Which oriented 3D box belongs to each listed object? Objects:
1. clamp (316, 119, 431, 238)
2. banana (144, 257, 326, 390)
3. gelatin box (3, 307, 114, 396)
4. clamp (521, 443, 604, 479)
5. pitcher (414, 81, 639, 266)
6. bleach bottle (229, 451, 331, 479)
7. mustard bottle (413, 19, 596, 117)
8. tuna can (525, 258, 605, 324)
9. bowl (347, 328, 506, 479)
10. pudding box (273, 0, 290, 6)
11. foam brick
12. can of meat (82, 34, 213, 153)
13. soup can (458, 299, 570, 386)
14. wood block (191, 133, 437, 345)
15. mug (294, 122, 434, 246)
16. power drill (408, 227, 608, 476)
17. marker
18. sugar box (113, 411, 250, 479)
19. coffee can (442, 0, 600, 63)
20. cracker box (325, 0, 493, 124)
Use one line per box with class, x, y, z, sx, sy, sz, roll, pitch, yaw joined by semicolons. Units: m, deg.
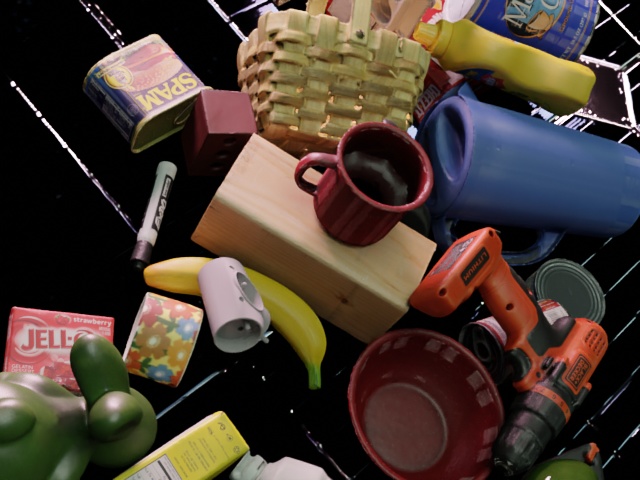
clamp;0.065;-0.043;1.063;0.171;0.120;0.039;42;37;-26
banana;-0.067;0.061;1.000;0.198;0.037;0.069;32;55;-4
gelatin box;-0.224;0.099;0.913;0.089;0.030;0.073;9;59;-19
clamp;0.207;0.273;0.999;0.164;0.036;0.209;31;58;-5
pitcher;0.226;-0.060;1.153;0.242;0.149;0.145;9;37;-22
bleach bottle;0.023;0.275;0.903;0.251;0.068;0.102;39;54;4
mustard bottle;0.189;-0.189;1.134;0.191;0.096;0.058;19;94;-13
tuna can;0.260;0.065;1.143;0.086;0.034;0.086;11;58;-18
bowl;0.091;0.166;0.997;0.162;0.055;0.162;11;58;-18
pudding box;-0.034;-0.332;1.239;0.113;0.039;0.090;-34;78;-36
foam brick;-0.100;-0.105;1.055;0.052;0.078;0.051;-1;61;-24
can of meat;-0.172;-0.148;1.062;0.101;0.058;0.084;-35;77;-35
soup can;0.199;0.103;1.074;0.102;0.069;0.068;-15;69;-30
wood block;-0.007;0.002;1.027;0.206;0.091;0.090;31;54;-5
mug;0.033;-0.049;0.966;0.117;0.082;0.093;12;58;-18
power drill;0.169;0.097;0.986;0.187;0.057;0.184;49;56;-11
marker;-0.159;-0.023;1.018;0.020;0.020;0.121;19;56;-13
sugar box;-0.147;0.206;0.847;0.175;0.093;0.048;-32;82;-33
coffee can;0.222;-0.256;1.182;0.140;0.103;0.102;19;56;-16
cracker box;0.120;-0.257;1.243;0.163;0.072;0.214;-34;80;-34
